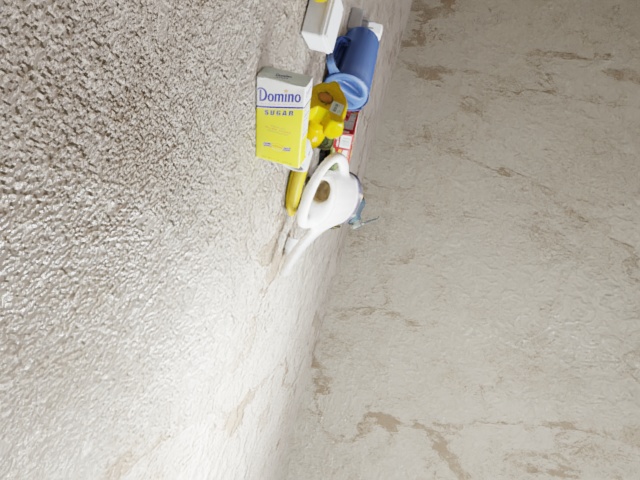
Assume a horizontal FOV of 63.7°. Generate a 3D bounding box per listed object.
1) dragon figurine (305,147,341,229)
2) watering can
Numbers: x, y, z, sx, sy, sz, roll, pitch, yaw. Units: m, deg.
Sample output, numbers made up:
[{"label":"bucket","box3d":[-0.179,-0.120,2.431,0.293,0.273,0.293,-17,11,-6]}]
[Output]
[{"label":"dragon figurine","box3d":[0.011,-0.179,1.585,0.403,0.122,0.247,78,18,-66]},{"label":"watering can","box3d":[0.004,-0.069,1.364,0.225,0.105,0.343,-6,122,-58]}]
